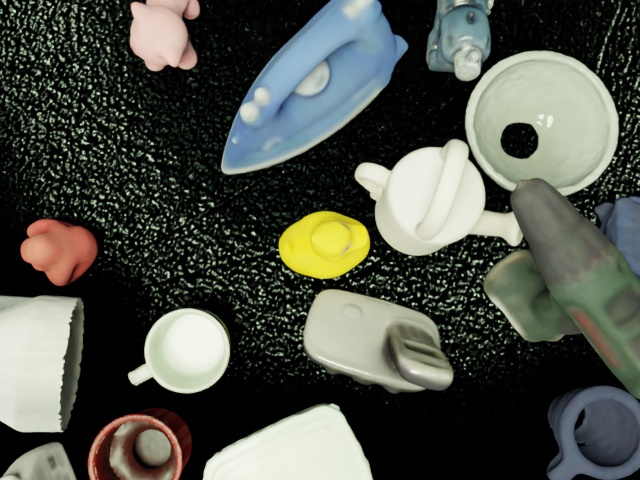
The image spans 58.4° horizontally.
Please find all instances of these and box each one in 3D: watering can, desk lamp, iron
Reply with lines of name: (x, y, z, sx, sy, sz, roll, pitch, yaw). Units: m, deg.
watering can: (0.123, -0.042, 0.584, 0.173, 0.194, 0.101, 0, 83, -1)
desk lamp: (-0.306, 0.109, 0.550, 0.203, 0.213, 0.118, 4, 83, 0)
iron: (-0.019, -0.175, 0.622, 0.258, 0.141, 0.118, -45, 86, -5)

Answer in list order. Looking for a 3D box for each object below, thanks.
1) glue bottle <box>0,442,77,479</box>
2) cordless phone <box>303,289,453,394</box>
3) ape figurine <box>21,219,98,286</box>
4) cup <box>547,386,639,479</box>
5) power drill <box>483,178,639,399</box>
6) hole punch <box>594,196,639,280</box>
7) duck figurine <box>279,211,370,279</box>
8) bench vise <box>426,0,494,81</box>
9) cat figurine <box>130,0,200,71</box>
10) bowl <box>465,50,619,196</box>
glue bottle: (-0.290, 0.253, 0.554, 0.037, 0.173, 0.078, -22, 84, -3)
cordless phone: (0.056, 0.104, 0.571, 0.147, 0.185, 0.094, 13, 84, 1)
ape figurine: (-0.290, 0.011, 0.622, 0.076, 0.092, 0.078, -8, 84, -2)
cup: (0.274, 0.206, 0.608, 0.118, 0.095, 0.091, -43, 86, -5)
power drill: (0.240, 0.050, 0.568, 0.075, 0.208, 0.229, -40, 86, -5)
hole punch: (0.366, 0.005, 0.634, 0.108, 0.091, 0.101, 18, 84, 1)
duck figurine: (0.006, 0.002, 0.631, 0.104, 0.086, 0.077, -7, 84, -1)
bench vise: (0.173, -0.285, 0.599, 0.121, 0.219, 0.207, -16, 84, -2)
cat figurine: (-0.178, -0.244, 0.639, 0.067, 0.117, 0.128, -2, 84, -1)
bowl: (0.242, -0.123, 0.655, 0.167, 0.074, 0.167, 0, 84, -1)
